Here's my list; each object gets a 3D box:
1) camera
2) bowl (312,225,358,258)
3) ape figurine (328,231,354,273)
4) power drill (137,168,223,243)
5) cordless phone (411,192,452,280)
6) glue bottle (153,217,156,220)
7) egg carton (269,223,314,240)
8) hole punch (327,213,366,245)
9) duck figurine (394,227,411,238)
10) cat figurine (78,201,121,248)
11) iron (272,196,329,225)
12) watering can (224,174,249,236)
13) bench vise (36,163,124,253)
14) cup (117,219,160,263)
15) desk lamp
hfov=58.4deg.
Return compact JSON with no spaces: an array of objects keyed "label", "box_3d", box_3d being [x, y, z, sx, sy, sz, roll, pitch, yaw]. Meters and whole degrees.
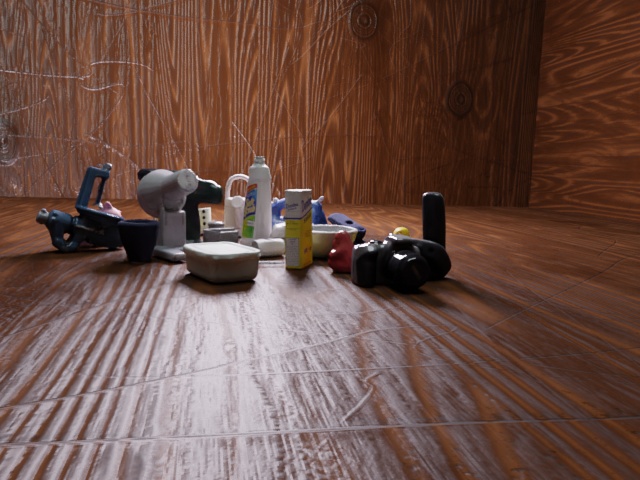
[{"label":"camera","box_3d":[0.146,0.043,1.120,0.143,0.101,0.136,0,8,-15]},{"label":"bowl","box_3d":[0.013,0.005,1.469,0.167,0.075,0.167,2,8,0]},{"label":"ape figurine","box_3d":[0.050,0.024,1.267,0.078,0.092,0.075,-5,10,-41]},{"label":"power drill","box_3d":[-0.377,-0.085,1.541,0.229,0.208,0.075,2,8,-1]},{"label":"cordless phone","box_3d":[0.212,-0.014,1.242,0.147,0.185,0.094,8,10,38]},{"label":"glue bottle","box_3d":[-0.489,-0.099,1.751,0.037,0.173,0.078,0,8,-11]},{"label":"egg carton","box_3d":[-0.072,-0.011,1.587,0.107,0.069,0.151,4,8,17]},{"label":"hole punch","box_3d":[0.082,-0.032,1.706,0.100,0.091,0.109,6,9,28]},{"label":"duck figurine","box_3d":[0.200,0.012,1.424,0.077,0.086,0.105,4,8,14]},{"label":"cat figurine","box_3d":[-0.583,-0.044,1.525,0.128,0.118,0.067,-5,10,-42]},{"label":"iron","box_3d":[-0.092,-0.070,1.760,0.257,0.141,0.119,6,9,26]},{"label":"watering can","box_3d":[-0.253,-0.112,1.828,0.101,0.194,0.172,-2,8,-24]},{"label":"bench vise","box_3d":[-0.578,-0.081,1.415,0.121,0.220,0.208,8,10,37]},{"label":"cup","box_3d":[-0.408,0.001,1.310,0.091,0.095,0.118,3,8,7]},{"label":"desk lamp","box_3d":[-0.352,-0.067,1.388,0.118,0.213,0.202,-5,10,-41]}]
